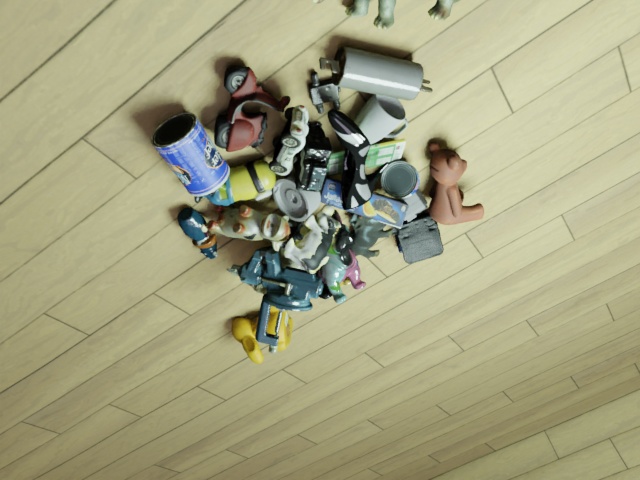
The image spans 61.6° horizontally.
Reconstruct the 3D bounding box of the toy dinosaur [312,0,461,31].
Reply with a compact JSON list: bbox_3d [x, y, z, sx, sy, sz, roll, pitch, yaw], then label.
[{"bbox_3d":[0.157,-0.474,0.905,0.405,0.131,0.192,-16,136,-7],"label":"toy dinosaur"}]

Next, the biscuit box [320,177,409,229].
[{"bbox_3d":[0.100,-0.088,1.245,0.203,0.063,0.059,17,101,0],"label":"biscuit box"}]

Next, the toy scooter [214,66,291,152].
[{"bbox_3d":[-0.135,-0.252,1.076,0.135,0.075,0.183,5,128,-21],"label":"toy scooter"}]

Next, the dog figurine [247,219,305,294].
[{"bbox_3d":[-0.115,0.032,1.346,0.172,0.121,0.190,-8,109,-1],"label":"dog figurine"}]

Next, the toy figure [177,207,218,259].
[{"bbox_3d":[-0.284,-0.013,1.283,0.058,0.064,0.154,-41,139,-14],"label":"toy figure"}]

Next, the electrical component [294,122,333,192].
[{"bbox_3d":[-0.018,-0.169,1.143,0.058,0.134,0.114,2,135,-14],"label":"electrical component"}]

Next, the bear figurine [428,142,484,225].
[{"bbox_3d":[0.316,-0.137,1.275,0.132,0.120,0.195,-17,125,-21],"label":"bear figurine"}]

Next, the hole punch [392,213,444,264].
[{"bbox_3d":[0.255,-0.012,1.415,0.142,0.092,0.115,-15,106,3],"label":"hole punch"}]

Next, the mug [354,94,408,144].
[{"bbox_3d":[0.126,-0.250,1.144,0.109,0.081,0.107,17,142,-34],"label":"mug"}]

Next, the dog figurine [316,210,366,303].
[{"bbox_3d":[0.028,0.038,1.372,0.108,0.192,0.219,-25,107,-28],"label":"dog figurine"}]

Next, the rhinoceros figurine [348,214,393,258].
[{"bbox_3d":[0.123,-0.037,1.360,0.112,0.073,0.190,10,133,-9],"label":"rhinoceros figurine"}]

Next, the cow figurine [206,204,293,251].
[{"bbox_3d":[-0.150,-0.030,1.232,0.195,0.085,0.127,6,168,39],"label":"cow figurine"}]

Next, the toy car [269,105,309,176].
[{"bbox_3d":[-0.062,-0.199,1.100,0.056,0.073,0.201,12,158,-14],"label":"toy car"}]

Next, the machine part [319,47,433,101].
[{"bbox_3d":[0.113,-0.327,1.061,0.243,0.079,0.079,6,132,-18],"label":"machine part"}]

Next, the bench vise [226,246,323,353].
[{"bbox_3d":[-0.113,0.144,1.256,0.224,0.129,0.240,10,98,-5],"label":"bench vise"}]

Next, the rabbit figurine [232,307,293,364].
[{"bbox_3d":[-0.173,0.270,1.547,0.173,0.162,0.121,1,149,9],"label":"rabbit figurine"}]

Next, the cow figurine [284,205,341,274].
[{"bbox_3d":[-0.002,-0.005,1.235,0.098,0.167,0.068,38,155,6],"label":"cow figurine"}]

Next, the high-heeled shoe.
[{"bbox_3d":[0.047,-0.159,1.110,0.145,0.086,0.248,-41,135,12],"label":"high-heeled shoe"}]

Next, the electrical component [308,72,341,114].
[{"bbox_3d":[0.011,-0.303,1.097,0.063,0.021,0.093,-15,135,0],"label":"electrical component"}]

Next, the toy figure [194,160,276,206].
[{"bbox_3d":[-0.187,-0.124,1.184,0.180,0.082,0.089,-6,135,-5],"label":"toy figure"}]
